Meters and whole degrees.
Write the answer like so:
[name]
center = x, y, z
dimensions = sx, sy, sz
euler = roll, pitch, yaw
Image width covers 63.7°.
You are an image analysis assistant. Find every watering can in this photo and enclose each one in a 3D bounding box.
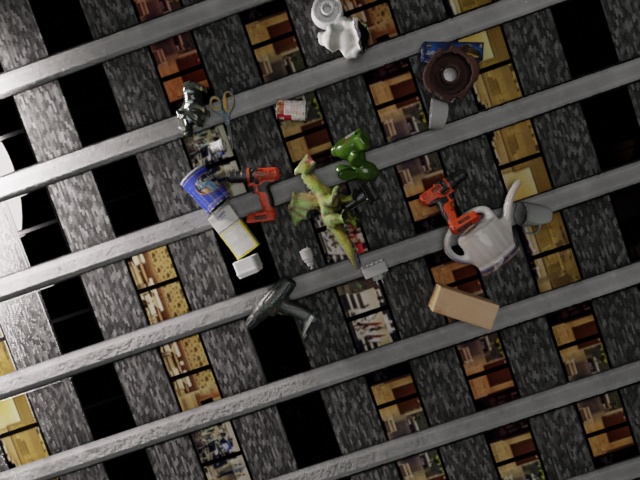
[watering can]
center = 0.587, -0.027, 1.732
dimensions = 0.347, 0.224, 0.104
euler = -37, 2, 4

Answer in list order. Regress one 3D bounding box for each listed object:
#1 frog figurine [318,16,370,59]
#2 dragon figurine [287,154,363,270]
[frog figurine]
center = 0.080, -0.668, 1.715
dimensions = 0.159, 0.135, 0.125
euler = -2, 36, 34
[dragon figurine]
center = 0.005, -0.088, 1.739
dimensions = 0.243, 0.404, 0.124
euler = 3, 22, 29
